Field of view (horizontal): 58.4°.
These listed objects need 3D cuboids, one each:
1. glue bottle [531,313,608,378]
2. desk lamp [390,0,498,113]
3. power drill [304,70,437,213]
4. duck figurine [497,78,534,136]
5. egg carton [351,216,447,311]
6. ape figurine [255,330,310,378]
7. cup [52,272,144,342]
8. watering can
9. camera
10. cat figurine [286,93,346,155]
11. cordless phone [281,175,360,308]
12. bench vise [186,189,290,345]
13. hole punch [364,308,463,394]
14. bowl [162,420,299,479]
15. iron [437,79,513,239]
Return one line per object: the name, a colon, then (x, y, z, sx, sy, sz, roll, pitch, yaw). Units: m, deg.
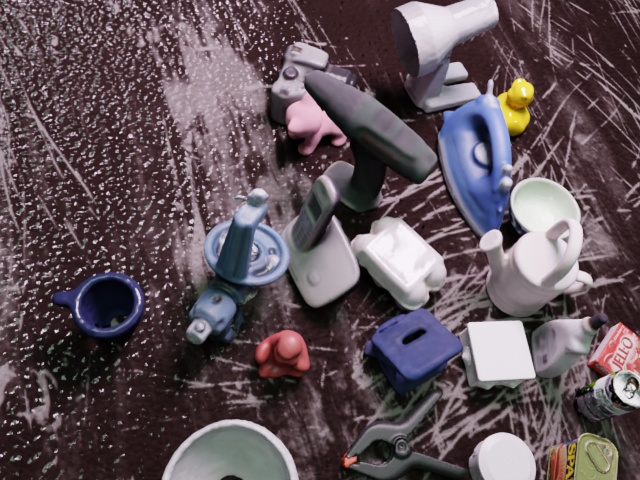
glue bottle: (0.361, 0.142, 0.825, 0.037, 0.173, 0.078, 8, 62, -5)
desk lamp: (0.216, -0.338, 1.027, 0.203, 0.213, 0.118, -16, 66, -17)
power drill: (0.062, -0.140, 0.901, 0.229, 0.208, 0.076, 30, 62, 7)
duck figurine: (0.372, -0.257, 1.084, 0.077, 0.086, 0.104, 13, 61, -2)
egg carton: (0.123, 0.035, 0.899, 0.150, 0.069, 0.107, 44, 64, 14)
ape figurine: (-0.047, 0.156, 0.795, 0.077, 0.092, 0.076, 34, 63, 9)
cup: (-0.295, 0.101, 0.780, 0.118, 0.095, 0.091, 8, 62, -5)
watering can: (0.326, 0.037, 0.862, 0.173, 0.194, 0.101, 0, 63, -9)
camera: (-0.007, -0.279, 1.023, 0.137, 0.101, 0.143, 16, 61, -1)
cat figurine: (-0.009, -0.206, 0.974, 0.128, 0.118, 0.067, -23, 68, -19)
cordless phone: (0.008, 0.003, 0.830, 0.094, 0.185, 0.147, -21, 68, -19)
bench vise: (-0.104, 0.040, 0.772, 0.121, 0.220, 0.207, 11, 62, -4)
hole punch: (0.133, 0.154, 0.827, 0.109, 0.091, 0.101, -26, 70, -21)
bowl: (-0.111, 0.316, 0.711, 0.167, 0.075, 0.167, 4, 62, -7)
iron: (0.288, -0.138, 0.976, 0.119, 0.141, 0.258, -1, 63, -10)
